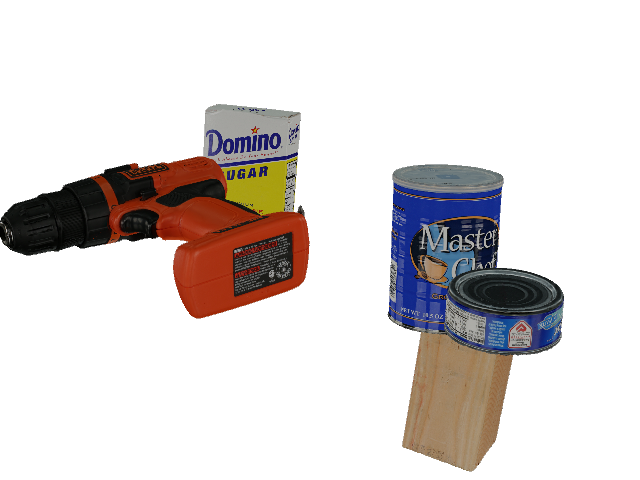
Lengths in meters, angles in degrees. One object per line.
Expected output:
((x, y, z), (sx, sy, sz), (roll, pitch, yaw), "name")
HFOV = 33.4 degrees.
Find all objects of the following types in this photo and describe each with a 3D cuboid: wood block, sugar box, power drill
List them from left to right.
((-0.113, -0.007, 0.762), (0.184, 0.057, 0.188), (-19, 30, -34), "power drill")
((-0.074, -0.047, 1.094), (0.093, 0.176, 0.048), (7, 16, 16), "sugar box")
((0.162, 0.140, 1.205), (0.090, 0.206, 0.090), (16, 22, 23), "wood block")

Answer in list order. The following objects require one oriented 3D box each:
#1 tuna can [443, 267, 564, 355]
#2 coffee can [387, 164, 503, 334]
((0.134, 0.050, 0.780), (0.086, 0.034, 0.086), (1, 21, 0), "tuna can")
((0.117, 0.006, 1.007), (0.103, 0.140, 0.103), (1, 15, 0), "coffee can")
